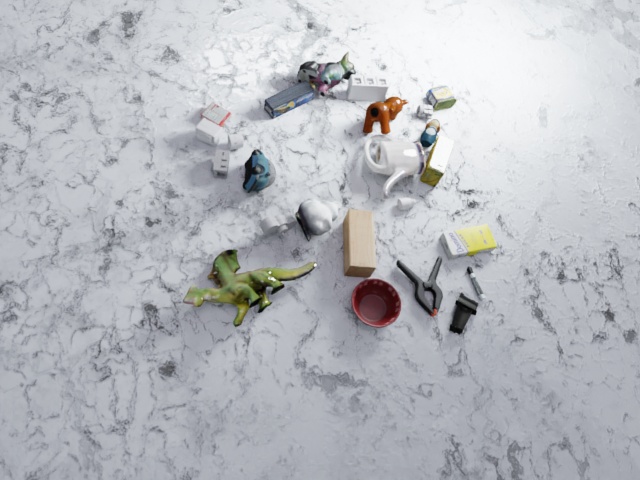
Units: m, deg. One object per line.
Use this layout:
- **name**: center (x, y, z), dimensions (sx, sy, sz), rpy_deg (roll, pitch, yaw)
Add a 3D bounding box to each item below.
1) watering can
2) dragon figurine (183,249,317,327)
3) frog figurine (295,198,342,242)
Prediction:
- **watering can**: center (0.279, -0.269, 1.865), dimensions (0.224, 0.101, 0.356), rpy_deg (-2, 48, -9)
- **dragon figurine**: center (-0.232, 0.110, 1.601), dimensions (0.416, 0.119, 0.245), rpy_deg (-32, 63, -32)
- **frog figurine**: center (0.005, -0.087, 1.730), dimensions (0.160, 0.120, 0.140), rpy_deg (-26, 50, -9)
